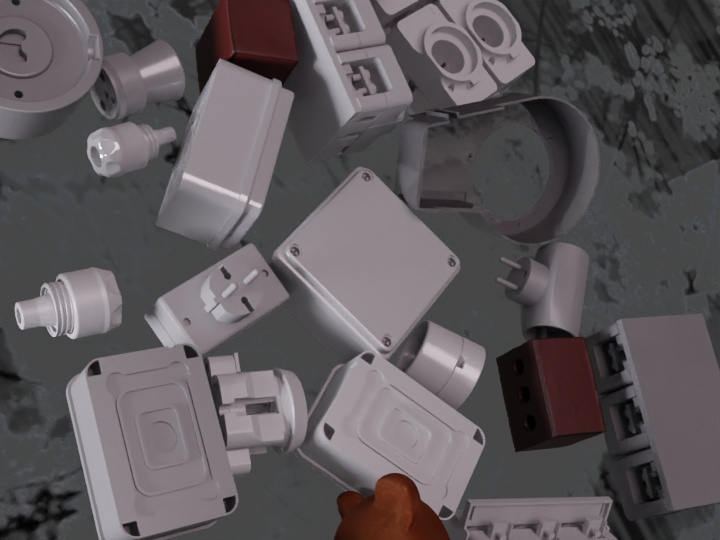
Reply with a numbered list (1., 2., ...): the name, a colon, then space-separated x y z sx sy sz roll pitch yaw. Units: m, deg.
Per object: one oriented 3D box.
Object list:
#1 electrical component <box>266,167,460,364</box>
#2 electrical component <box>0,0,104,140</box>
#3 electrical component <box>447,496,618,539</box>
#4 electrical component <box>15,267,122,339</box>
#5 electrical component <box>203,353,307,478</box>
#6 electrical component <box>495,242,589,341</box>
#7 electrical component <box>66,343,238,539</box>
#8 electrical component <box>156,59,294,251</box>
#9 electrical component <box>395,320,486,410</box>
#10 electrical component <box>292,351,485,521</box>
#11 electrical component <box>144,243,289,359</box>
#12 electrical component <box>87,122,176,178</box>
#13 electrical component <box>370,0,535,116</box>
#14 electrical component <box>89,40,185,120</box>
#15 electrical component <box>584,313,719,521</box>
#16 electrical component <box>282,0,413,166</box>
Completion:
1. electrical component: 0.000 0.000 0.784 0.109 0.056 0.108 45 56 -5
2. electrical component: -0.232 -0.139 0.717 0.108 0.060 0.108 11 65 -24
3. electrical component: 0.125 0.202 0.753 0.121 0.063 0.078 5 108 -26
4. electrical component: -0.186 0.023 0.684 0.062 0.043 0.043 -12 76 -31
5. electrical component: -0.070 0.094 0.707 0.057 0.058 0.078 -3 71 -26
6. electrical component: 0.143 0.014 0.861 0.079 0.043 0.077 24 60 -17
7. electrical component: -0.131 0.110 0.668 0.078 0.057 0.113 -9 74 -30
8. electrical component: -0.094 -0.079 0.754 0.057 0.078 0.113 21 61 -16
9. electrical component: 0.057 0.069 0.787 0.047 0.055 0.055 30 59 -10
10. electrical component: 0.019 0.120 0.743 0.113 0.057 0.078 36 57 -10
11. electrical component: -0.089 0.018 0.718 0.083 0.076 0.047 -34 87 -34
12. electrical component: -0.157 -0.087 0.751 0.061 0.035 0.035 -23 82 -35
13. electrical component: 0.050 -0.216 0.899 0.105 0.060 0.186 -37 89 -34
14. electrical component: -0.159 -0.134 0.763 0.055 0.045 0.045 -26 83 -33
15. electrical component: 0.242 0.117 0.860 0.089 0.062 0.150 -2 71 -29
16. electrical component: -0.026 -0.170 0.821 0.062 0.089 0.150 -17 78 -32
